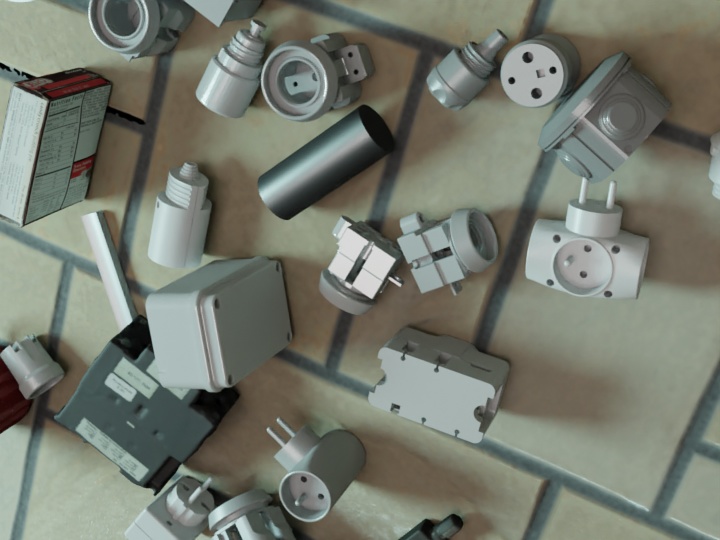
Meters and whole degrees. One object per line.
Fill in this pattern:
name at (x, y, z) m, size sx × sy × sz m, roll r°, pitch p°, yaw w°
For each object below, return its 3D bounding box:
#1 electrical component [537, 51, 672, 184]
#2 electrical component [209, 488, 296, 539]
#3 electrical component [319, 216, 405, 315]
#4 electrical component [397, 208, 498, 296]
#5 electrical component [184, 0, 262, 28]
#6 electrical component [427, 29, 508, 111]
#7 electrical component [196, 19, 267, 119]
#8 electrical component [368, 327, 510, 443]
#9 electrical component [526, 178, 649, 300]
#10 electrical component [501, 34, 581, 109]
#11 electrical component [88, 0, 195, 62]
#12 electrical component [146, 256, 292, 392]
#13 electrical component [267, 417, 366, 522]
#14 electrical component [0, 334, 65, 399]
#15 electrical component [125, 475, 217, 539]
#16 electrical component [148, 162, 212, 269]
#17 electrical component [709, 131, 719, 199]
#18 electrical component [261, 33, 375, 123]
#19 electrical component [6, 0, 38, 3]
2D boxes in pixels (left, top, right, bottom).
electrical component at (0.158, -0.098, 0.700) m, size 0.051 × 0.080 × 0.080 m, roll 42°, pitch 116°, yaw -1°
electrical component at (-0.092, 0.221, 0.902) m, size 0.058 × 0.078 × 0.057 m, roll -38°, pitch 69°, yaw 26°
electrical component at (0.000, 0.000, 0.811) m, size 0.066 × 0.048 × 0.055 m, roll 34°, pitch 108°, yaw 8°
electrical component at (0.066, -0.016, 0.780) m, size 0.055 × 0.048 × 0.066 m, roll -20°, pitch 98°, yaw 33°
electrical component at (-0.081, -0.279, 0.747) m, size 0.105 × 0.060 × 0.186 m, roll 39°, pitch 116°, yaw 7°
electrical component at (0.077, -0.141, 0.743) m, size 0.035 × 0.035 × 0.061 m, roll 48°, pitch 114°, yaw 2°
electrical component at (-0.092, -0.150, 0.803) m, size 0.040 × 0.040 × 0.078 m, roll 35°, pitch 115°, yaw 8°
electrical component at (0.061, 0.083, 0.806) m, size 0.089 × 0.056 × 0.050 m, roll 18°, pitch 112°, yaw 15°
electrical component at (0.159, -0.025, 0.741) m, size 0.077 × 0.044 × 0.079 m, roll 12°, pitch 110°, yaw 18°
electrical component at (0.120, -0.133, 0.716) m, size 0.045 × 0.055 × 0.045 m, roll 6°, pitch 108°, yaw 19°
electrical component at (-0.167, -0.193, 0.810) m, size 0.058 × 0.057 × 0.078 m, roll 44°, pitch 116°, yaw 4°
electrical component at (-0.105, 0.039, 0.826) m, size 0.057 × 0.113 × 0.078 m, roll -1°, pitch 106°, yaw 25°
electrical component at (-0.041, 0.149, 0.855) m, size 0.079 × 0.077 × 0.043 m, roll 45°, pitch 117°, yaw 3°
electrical component at (-0.292, 0.085, 0.956) m, size 0.040 × 0.040 × 0.046 m, roll -39°, pitch 85°, yaw 27°
electrical component at (-0.151, 0.205, 0.922) m, size 0.047 × 0.066 × 0.076 m, roll 43°, pitch 116°, yaw 5°
electrical component at (-0.141, -0.046, 0.852) m, size 0.043 × 0.043 × 0.081 m, roll 20°, pitch 112°, yaw 15°
electrical component at (0.248, -0.059, 0.696) m, size 0.048 × 0.048 × 0.062 m, roll 11°, pitch 117°, yaw 18°
electrical component at (-0.036, -0.138, 0.775) m, size 0.078 × 0.057 × 0.058 m, roll -15°, pitch 100°, yaw 25°
electrical component at (-0.244, -0.260, 0.817) m, size 0.108 × 0.060 × 0.108 m, roll 6°, pitch 108°, yaw 20°
